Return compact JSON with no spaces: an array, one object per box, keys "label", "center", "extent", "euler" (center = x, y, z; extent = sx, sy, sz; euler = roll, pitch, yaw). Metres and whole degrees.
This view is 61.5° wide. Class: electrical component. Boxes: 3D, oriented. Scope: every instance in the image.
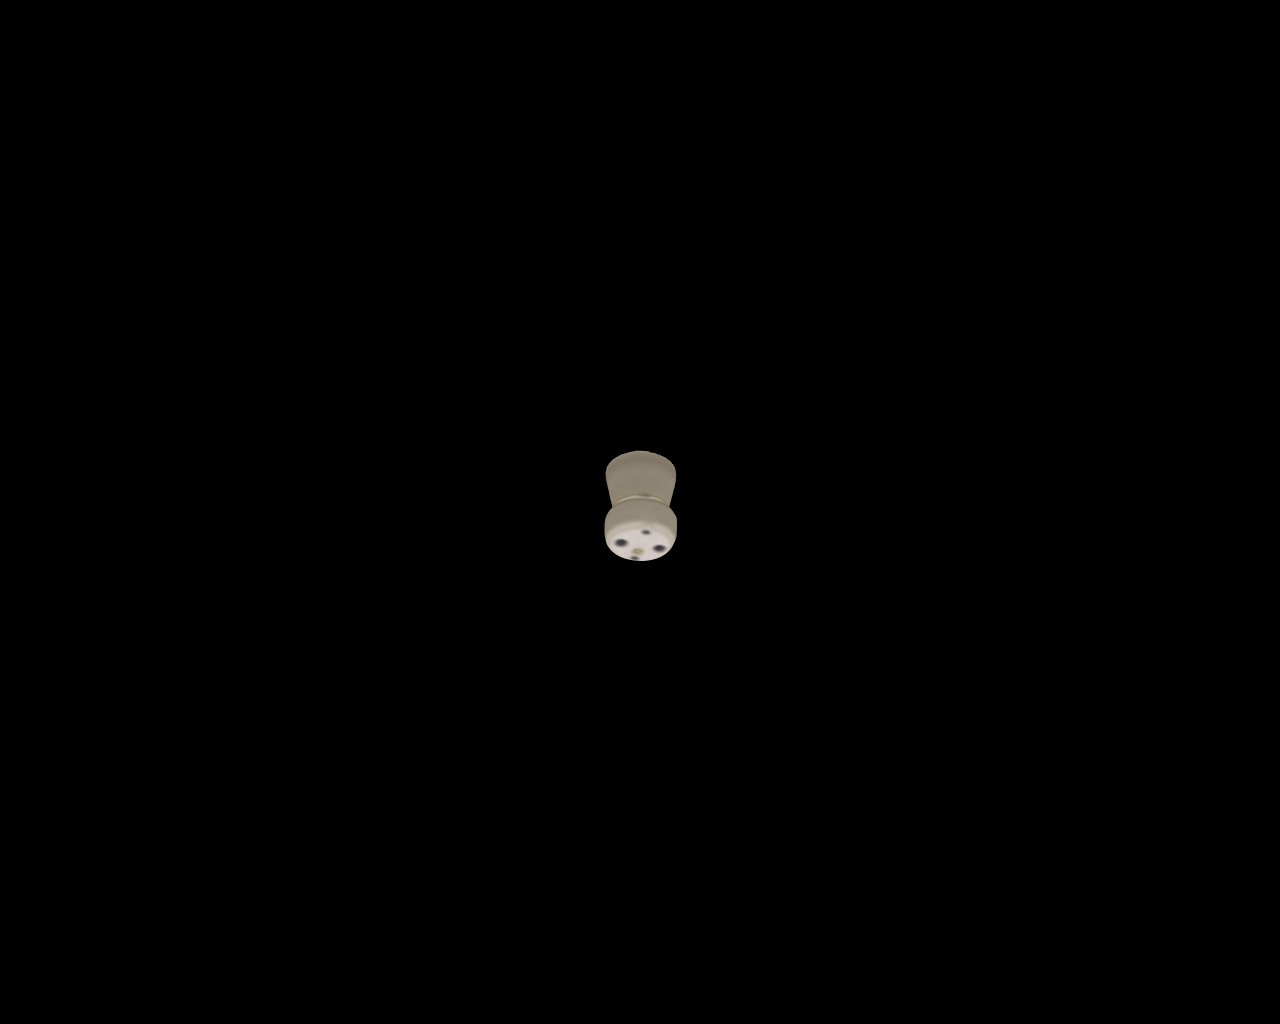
[{"label":"electrical component","center":[0.001,-0.003,0.650],"extent":[0.045,0.055,0.044],"euler":[0,-35,0]}]
